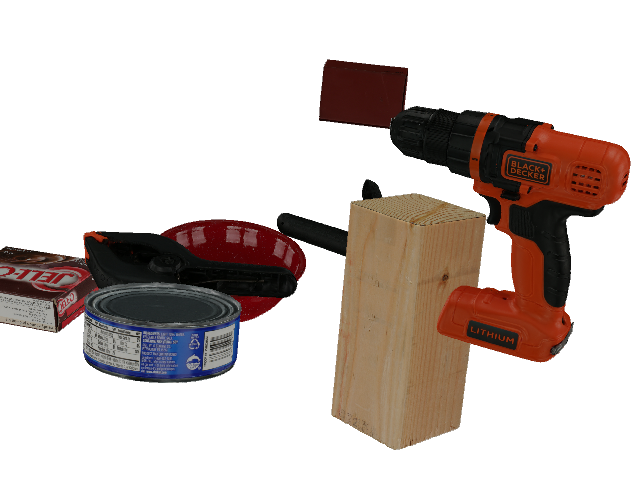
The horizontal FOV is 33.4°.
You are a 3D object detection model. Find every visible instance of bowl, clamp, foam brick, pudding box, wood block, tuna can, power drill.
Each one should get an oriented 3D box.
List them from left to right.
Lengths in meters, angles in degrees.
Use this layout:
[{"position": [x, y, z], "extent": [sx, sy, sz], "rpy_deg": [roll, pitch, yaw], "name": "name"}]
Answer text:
[{"position": [-0.265, 0.043, 0.974], "extent": [0.114, 0.039, 0.090], "rpy_deg": [6, 21, 18], "name": "pudding box"}, {"position": [-0.087, 0.050, 0.587], "extent": [0.086, 0.034, 0.086], "rpy_deg": [5, 11, -1], "name": "tuna can"}, {"position": [-0.106, 0.028, 0.828], "extent": [0.172, 0.039, 0.120], "rpy_deg": [28, 31, 30], "name": "clamp"}, {"position": [-0.097, 0.038, 1.100], "extent": [0.162, 0.055, 0.162], "rpy_deg": [5, 29, -3], "name": "bowl"}, {"position": [0.040, -0.134, 0.981], "extent": [0.078, 0.051, 0.053], "rpy_deg": [7, 17, 5], "name": "foam brick"}, {"position": [0.061, 0.012, 1.224], "extent": [0.164, 0.036, 0.210], "rpy_deg": [-18, 51, -37], "name": "clamp"}, {"position": [0.079, 0.070, 0.968], "extent": [0.090, 0.206, 0.090], "rpy_deg": [-9, 21, -41], "name": "wood block"}, {"position": [0.135, -0.007, 0.830], "extent": [0.185, 0.188, 0.057], "rpy_deg": [16, 33, 25], "name": "power drill"}]
